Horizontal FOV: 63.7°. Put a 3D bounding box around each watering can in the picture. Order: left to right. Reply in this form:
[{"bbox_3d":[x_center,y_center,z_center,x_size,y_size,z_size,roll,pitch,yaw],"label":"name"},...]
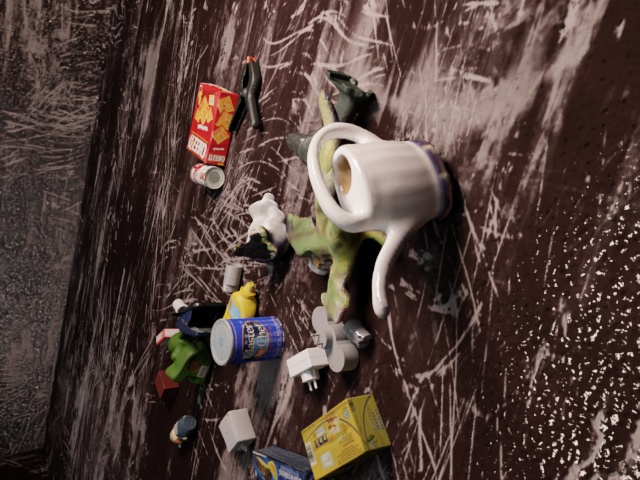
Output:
[{"bbox_3d":[0.108,-0.053,0.805,0.102,0.225,0.354,114,142,-54],"label":"watering can"}]

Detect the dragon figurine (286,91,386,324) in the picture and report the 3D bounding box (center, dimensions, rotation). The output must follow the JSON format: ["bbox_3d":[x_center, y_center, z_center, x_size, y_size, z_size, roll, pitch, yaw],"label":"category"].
[{"bbox_3d":[0.003,-0.050,0.985,0.239,0.122,0.415,-30,69,42],"label":"dragon figurine"}]

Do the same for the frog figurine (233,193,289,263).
[{"bbox_3d":[-0.125,-0.027,1.229,0.163,0.122,0.134,-72,7,-50],"label":"frog figurine"}]
